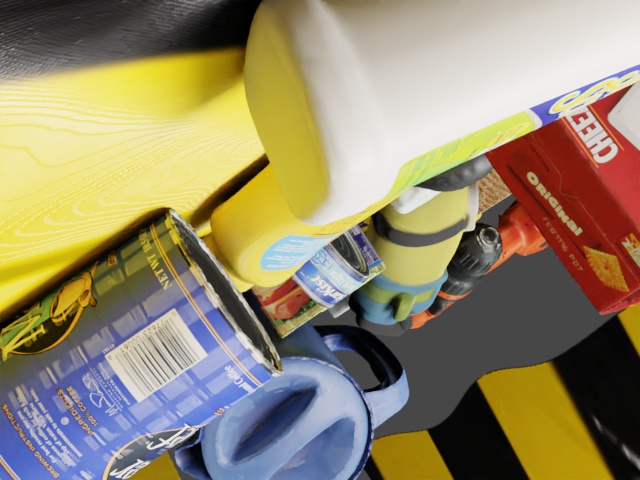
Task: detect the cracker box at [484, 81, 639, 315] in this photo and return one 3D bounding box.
[{"bbox_3d":[0.174,-0.088,0.527,0.213,0.164,0.072,-32,174,-26],"label":"cracker box"}]

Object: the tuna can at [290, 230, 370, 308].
[{"bbox_3d":[-0.005,0.001,0.706,0.034,0.086,0.086,-37,176,12],"label":"tuna can"}]

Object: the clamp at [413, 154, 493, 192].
[{"bbox_3d":[0.103,-0.070,0.613,0.172,0.120,0.039,-34,140,20],"label":"clamp"}]

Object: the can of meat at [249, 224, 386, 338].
[{"bbox_3d":[-0.013,0.013,0.791,0.102,0.084,0.057,-36,175,31],"label":"can of meat"}]

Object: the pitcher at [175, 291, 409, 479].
[{"bbox_3d":[-0.039,0.111,0.895,0.145,0.149,0.243,-59,-160,9],"label":"pitcher"}]

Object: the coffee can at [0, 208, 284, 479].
[{"bbox_3d":[-0.104,0.065,0.543,0.140,0.103,0.103,-34,176,1],"label":"coffee can"}]

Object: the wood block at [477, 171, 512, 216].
[{"bbox_3d":[0.181,-0.099,0.994,0.091,0.090,0.205,-37,175,40],"label":"wood block"}]

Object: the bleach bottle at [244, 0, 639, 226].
[{"bbox_3d":[0.101,-0.081,0.370,0.250,0.068,0.103,-21,175,-10],"label":"bleach bottle"}]

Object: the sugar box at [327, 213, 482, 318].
[{"bbox_3d":[0.058,-0.012,1.008,0.176,0.093,0.048,-33,172,-28],"label":"sugar box"}]

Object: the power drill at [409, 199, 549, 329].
[{"bbox_3d":[0.161,0.003,0.998,0.187,0.057,0.185,-28,171,-29],"label":"power drill"}]

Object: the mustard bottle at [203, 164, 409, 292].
[{"bbox_3d":[-0.005,-0.023,0.600,0.192,0.058,0.096,-37,169,32],"label":"mustard bottle"}]
